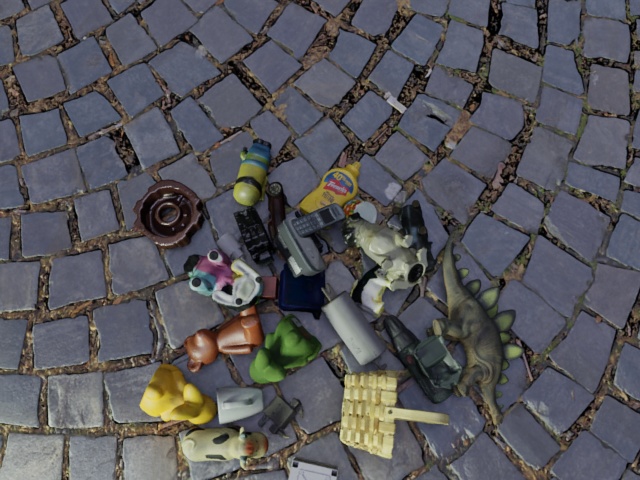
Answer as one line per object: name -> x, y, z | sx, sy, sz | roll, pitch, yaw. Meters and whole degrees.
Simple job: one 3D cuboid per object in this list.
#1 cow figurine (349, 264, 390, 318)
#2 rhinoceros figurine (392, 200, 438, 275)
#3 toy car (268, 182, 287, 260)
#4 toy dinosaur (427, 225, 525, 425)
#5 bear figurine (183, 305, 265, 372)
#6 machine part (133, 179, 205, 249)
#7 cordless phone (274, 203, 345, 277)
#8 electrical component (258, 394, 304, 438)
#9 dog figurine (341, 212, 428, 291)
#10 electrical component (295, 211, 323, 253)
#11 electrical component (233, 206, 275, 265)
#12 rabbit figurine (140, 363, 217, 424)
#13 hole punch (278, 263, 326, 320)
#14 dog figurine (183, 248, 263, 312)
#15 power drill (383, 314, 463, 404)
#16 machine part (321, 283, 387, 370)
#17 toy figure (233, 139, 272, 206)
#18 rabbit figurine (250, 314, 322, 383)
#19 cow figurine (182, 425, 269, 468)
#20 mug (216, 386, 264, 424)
cow figurine -> 0.143, 0.098, 1.321 | 0.098, 0.068, 0.167 | 26, 76, 16
rhinoceros figurine -> 0.236, -0.006, 1.328 | 0.073, 0.112, 0.190 | -17, 63, 13
toy car -> -0.106, -0.048, 1.351 | 0.053, 0.089, 0.202 | -5, 77, 0
toy dinosaur -> 0.358, 0.203, 1.273 | 0.199, 0.105, 0.471 | -18, 85, -11
bear figurine -> -0.234, 0.220, 1.268 | 0.196, 0.131, 0.120 | -13, 40, -7
machine part -> -0.385, -0.065, 1.377 | 0.179, 0.056, 0.179 | 0, 74, 1
cordless phone -> -0.002, -0.003, 1.276 | 0.184, 0.088, 0.146 | -26, 80, -28
electrical component -> -0.087, 0.410, 1.256 | 0.078, 0.045, 0.102 | 25, 72, 36
dog figurine -> 0.148, 0.024, 1.273 | 0.121, 0.172, 0.191 | -40, 39, -14
electrical component -> -0.041, -0.013, 1.347 | 0.048, 0.075, 0.119 | -35, 82, -8
electrical component -> -0.157, -0.005, 1.327 | 0.058, 0.115, 0.134 | -24, 76, -1
rabbit figurine -> -0.312, 0.362, 1.230 | 0.173, 0.162, 0.122 | 30, 65, -10
hole punch -> -0.043, 0.116, 1.309 | 0.116, 0.092, 0.142 | 2, 72, -2
dog figurine -> -0.230, 0.092, 1.258 | 0.191, 0.219, 0.108 | 28, 79, -8
power drill -> 0.226, 0.259, 1.203 | 0.086, 0.207, 0.232 | -30, 81, -16
machine part -> 0.079, 0.208, 1.273 | 0.079, 0.079, 0.243 | -34, 87, -7
toy figure -> -0.175, -0.176, 1.385 | 0.082, 0.089, 0.180 | 14, 78, 13
rabbit figurine -> -0.094, 0.276, 1.247 | 0.121, 0.159, 0.170 | 44, 96, 1
cow figurine -> -0.212, 0.455, 1.202 | 0.195, 0.127, 0.085 | -1, 79, 3
mug -> -0.182, 0.372, 1.238 | 0.107, 0.109, 0.081 | -6, 70, -14
